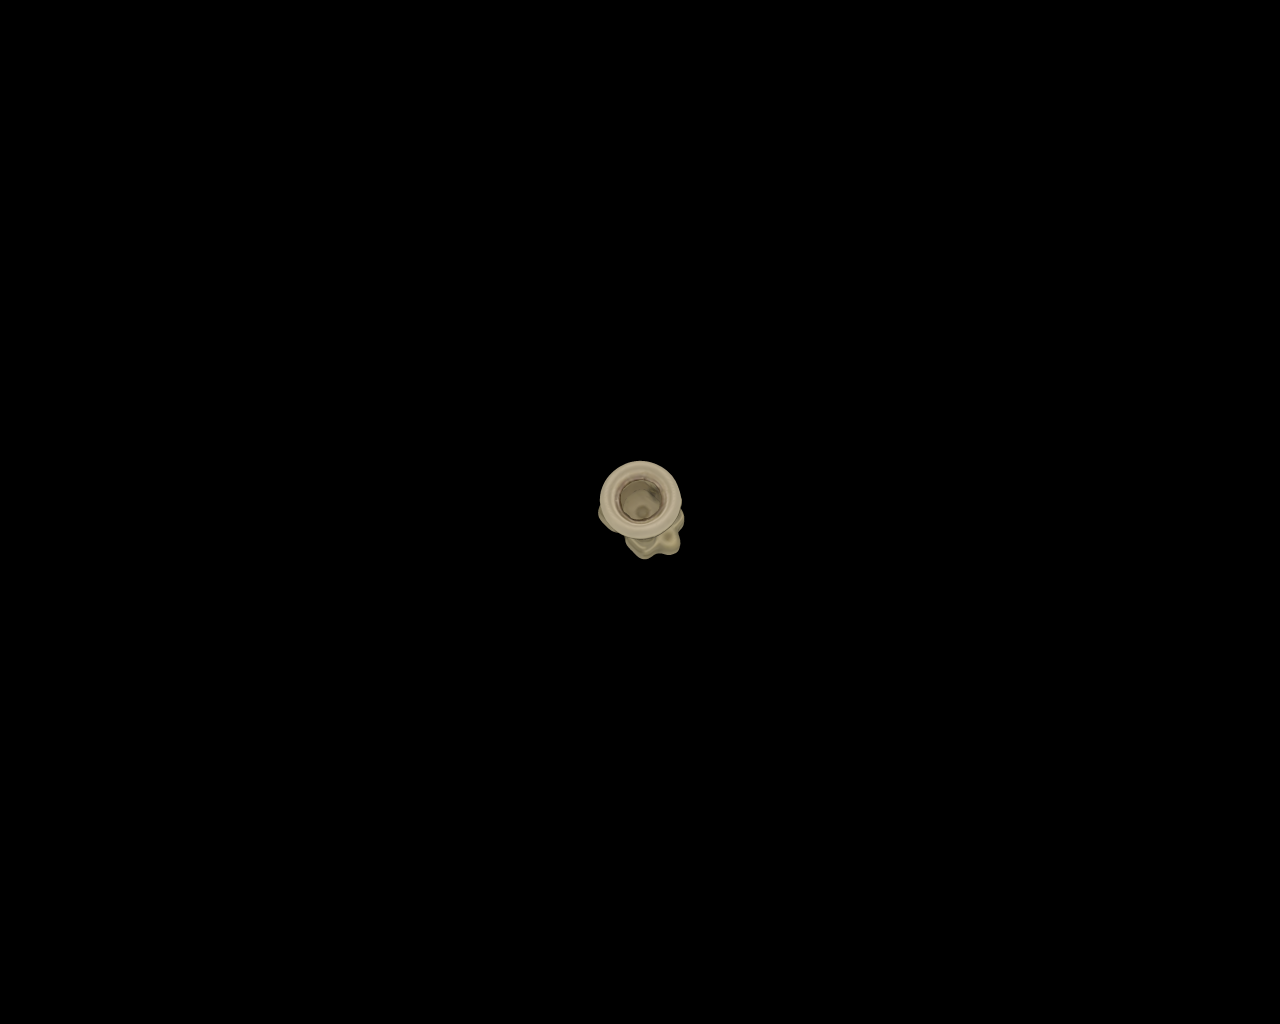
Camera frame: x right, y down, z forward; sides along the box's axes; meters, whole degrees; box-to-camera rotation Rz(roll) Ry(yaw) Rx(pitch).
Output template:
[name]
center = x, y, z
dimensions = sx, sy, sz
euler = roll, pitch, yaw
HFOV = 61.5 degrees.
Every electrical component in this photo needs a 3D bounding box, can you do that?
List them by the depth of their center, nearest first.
[electrical component]
center = 0.001, -0.003, 0.650
dimensions = 0.066, 0.048, 0.055
euler = 43, -12, 11
